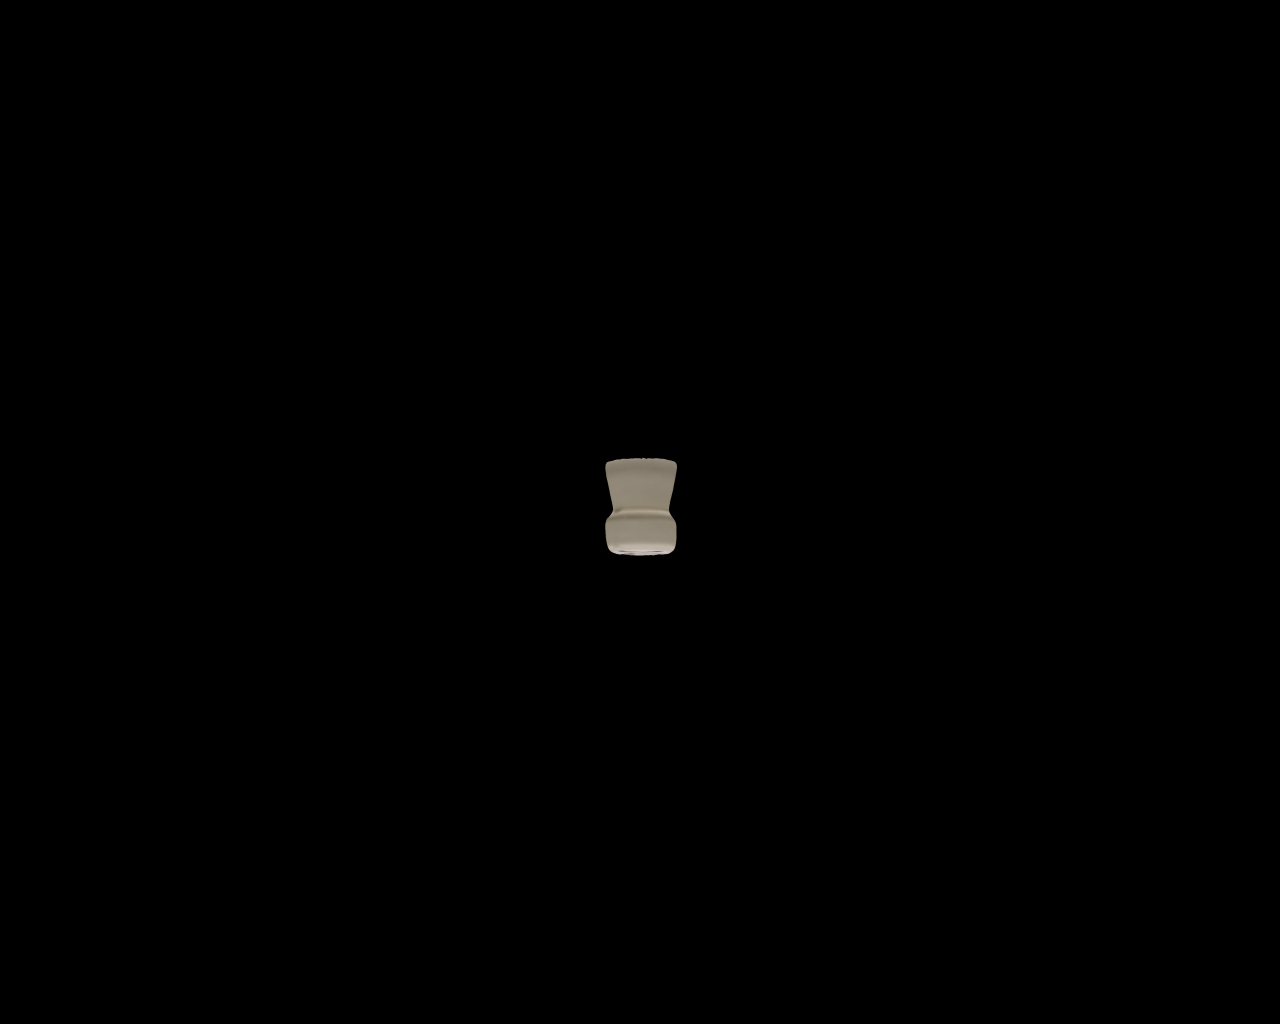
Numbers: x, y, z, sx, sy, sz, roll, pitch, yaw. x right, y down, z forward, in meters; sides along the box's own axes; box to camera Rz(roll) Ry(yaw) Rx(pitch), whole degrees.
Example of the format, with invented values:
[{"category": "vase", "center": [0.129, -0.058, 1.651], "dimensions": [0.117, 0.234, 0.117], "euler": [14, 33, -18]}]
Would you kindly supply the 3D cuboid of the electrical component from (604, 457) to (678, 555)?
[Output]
[{"category": "electrical component", "center": [0.001, -0.003, 0.650], "dimensions": [0.045, 0.055, 0.045], "euler": [0, -6, 0]}]
